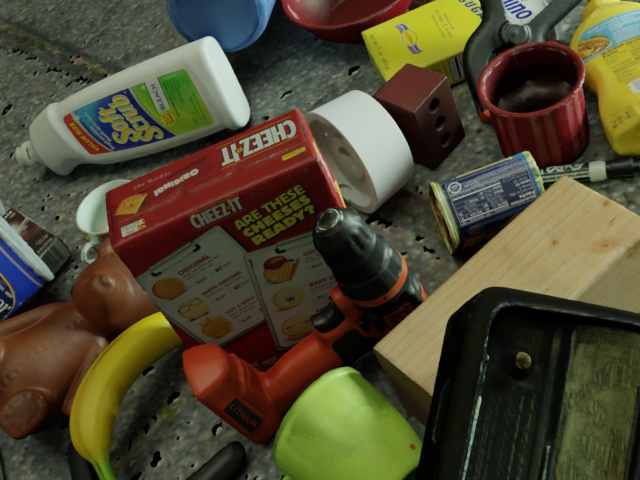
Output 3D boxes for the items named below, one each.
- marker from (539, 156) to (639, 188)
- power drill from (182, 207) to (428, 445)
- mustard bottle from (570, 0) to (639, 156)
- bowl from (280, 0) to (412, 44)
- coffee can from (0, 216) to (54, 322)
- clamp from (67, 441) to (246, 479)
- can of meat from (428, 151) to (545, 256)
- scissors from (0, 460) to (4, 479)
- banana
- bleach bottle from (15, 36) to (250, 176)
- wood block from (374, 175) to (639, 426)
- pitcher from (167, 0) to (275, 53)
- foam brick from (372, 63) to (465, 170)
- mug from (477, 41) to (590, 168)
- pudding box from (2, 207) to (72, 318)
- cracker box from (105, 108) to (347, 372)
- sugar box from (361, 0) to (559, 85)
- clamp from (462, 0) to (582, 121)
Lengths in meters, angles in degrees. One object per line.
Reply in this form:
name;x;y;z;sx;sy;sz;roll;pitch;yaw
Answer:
marker;0.216;-0.057;0.930;0.121;0.020;0.020;-6;50;19
power drill;-0.009;0.070;0.821;0.188;0.184;0.057;-32;44;9
mustard bottle;0.279;-0.163;0.965;0.096;0.058;0.191;-22;46;10
bowl;0.040;-0.265;1.161;0.162;0.055;0.162;-13;48;14
coffee can;-0.332;0.044;0.981;0.140;0.102;0.103;-43;48;-8
clamp;-0.165;0.239;0.834;0.165;0.036;0.209;3;49;28
can of meat;0.139;-0.030;0.887;0.084;0.102;0.057;-20;82;3
scissors;-0.279;0.256;0.885;0.096;0.016;0.202;-37;46;-9
banana;-0.157;0.114;0.900;0.037;0.069;0.197;-23;28;44
bleach bottle;-0.208;-0.124;1.135;0.251;0.102;0.068;-21;19;16
wood block;0.152;0.060;0.809;0.206;0.090;0.090;-41;47;-13
pitcher;-0.093;-0.323;1.178;0.145;0.149;0.242;-17;38;21
foam brick;0.093;-0.116;0.994;0.051;0.078;0.053;27;66;40
mug;0.197;-0.124;0.952;0.093;0.081;0.117;5;54;27
pudding box;-0.318;0.031;1.078;0.090;0.039;0.113;28;68;38
cracker box;-0.049;0.016;0.850;0.164;0.213;0.072;-23;47;4
sugar box;0.139;-0.206;1.073;0.176;0.048;0.093;-25;47;4
clamp;0.192;-0.194;1.008;0.120;0.039;0.171;8;89;7
